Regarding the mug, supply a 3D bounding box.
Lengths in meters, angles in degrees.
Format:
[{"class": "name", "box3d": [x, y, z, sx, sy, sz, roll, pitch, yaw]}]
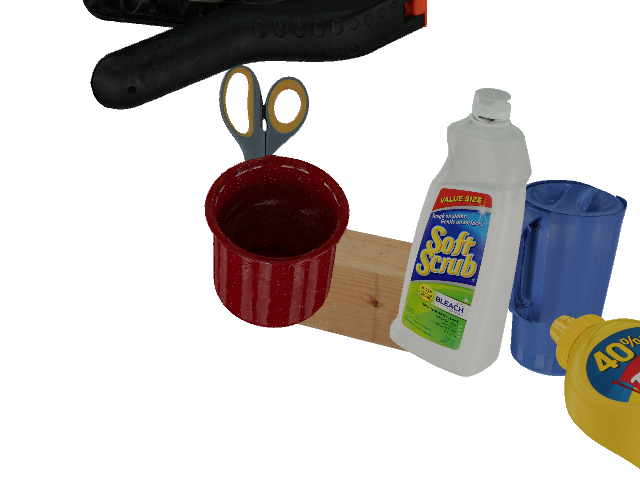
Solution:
[{"class": "mug", "box3d": [-0.032, -0.005, 0.721, 0.093, 0.117, 0.081, -2, -40, -7]}]

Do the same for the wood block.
[{"class": "wood block", "box3d": [0.030, 0.046, 1.175, 0.206, 0.091, 0.090, 13, 26, 23]}]

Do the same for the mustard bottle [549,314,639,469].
[{"class": "mustard bottle", "box3d": [0.202, 0.095, 0.627, 0.096, 0.058, 0.192, -20, 31, -21]}]

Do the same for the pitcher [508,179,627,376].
[{"class": "pitcher", "box3d": [0.306, 0.052, 1.390, 0.149, 0.243, 0.145, 5, 22, 5]}]

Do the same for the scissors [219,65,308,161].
[{"class": "scissors", "box3d": [-0.046, -0.071, 1.027, 0.096, 0.202, 0.016, -13, 6, -15]}]

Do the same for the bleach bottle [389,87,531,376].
[{"class": "bleach bottle", "box3d": [0.123, -0.011, 0.917, 0.103, 0.251, 0.067, 27, 36, 34]}]

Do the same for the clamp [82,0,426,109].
[{"class": "clamp", "box3d": [-0.031, -0.100, 0.496, 0.171, 0.039, 0.120, -6, 41, -1]}]
